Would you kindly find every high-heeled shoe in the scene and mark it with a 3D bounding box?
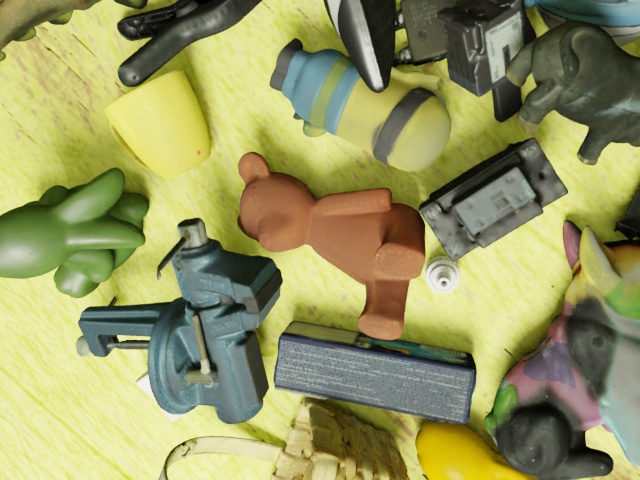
[{"bbox_3d":[-0.019,-0.237,0.497,0.145,0.086,0.248,-14,83,33],"label":"high-heeled shoe"}]

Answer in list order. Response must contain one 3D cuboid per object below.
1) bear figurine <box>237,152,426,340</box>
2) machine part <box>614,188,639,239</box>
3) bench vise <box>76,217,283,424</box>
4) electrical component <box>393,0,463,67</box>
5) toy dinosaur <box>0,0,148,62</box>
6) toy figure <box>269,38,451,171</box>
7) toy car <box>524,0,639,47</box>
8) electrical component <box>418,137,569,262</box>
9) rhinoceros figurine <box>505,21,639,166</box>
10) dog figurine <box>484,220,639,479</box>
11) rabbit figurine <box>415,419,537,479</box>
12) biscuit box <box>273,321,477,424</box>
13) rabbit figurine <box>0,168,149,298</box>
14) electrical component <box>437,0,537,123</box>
[{"bbox_3d":[0.000,-0.004,0.521,0.196,0.132,0.120,15,128,2],"label":"bear figurine"},{"bbox_3d":[0.331,-0.057,0.496,0.084,0.039,0.139,33,101,-1],"label":"machine part"},{"bbox_3d":[-0.155,0.087,0.545,0.241,0.129,0.223,-4,123,19],"label":"bench vise"},{"bbox_3d":[0.103,-0.211,0.512,0.102,0.045,0.078,-6,95,12],"label":"electrical component"},{"bbox_3d":[-0.208,-0.273,0.483,0.471,0.198,0.105,-31,92,13],"label":"toy dinosaur"},{"bbox_3d":[0.037,-0.126,0.514,0.180,0.082,0.089,25,58,2],"label":"toy figure"},{"bbox_3d":[0.241,-0.216,0.453,0.109,0.162,0.102,-29,137,-6],"label":"toy car"},{"bbox_3d":[0.150,-0.037,0.483,0.115,0.134,0.058,-35,91,11],"label":"electrical component"},{"bbox_3d":[0.243,-0.121,0.434,0.190,0.073,0.112,12,146,-23],"label":"rhinoceros figurine"},{"bbox_3d":[0.238,0.094,0.503,0.192,0.108,0.219,-12,91,15],"label":"dog figurine"},{"bbox_3d":[0.150,0.268,0.540,0.162,0.121,0.173,-14,76,19],"label":"rabbit figurine"},{"bbox_3d":[0.057,0.136,0.563,0.203,0.059,0.062,9,98,10],"label":"biscuit box"},{"bbox_3d":[-0.253,0.000,0.545,0.159,0.170,0.121,-19,95,13],"label":"rabbit figurine"},{"bbox_3d":[0.160,-0.170,0.495,0.075,0.119,0.048,-35,47,0],"label":"electrical component"}]
